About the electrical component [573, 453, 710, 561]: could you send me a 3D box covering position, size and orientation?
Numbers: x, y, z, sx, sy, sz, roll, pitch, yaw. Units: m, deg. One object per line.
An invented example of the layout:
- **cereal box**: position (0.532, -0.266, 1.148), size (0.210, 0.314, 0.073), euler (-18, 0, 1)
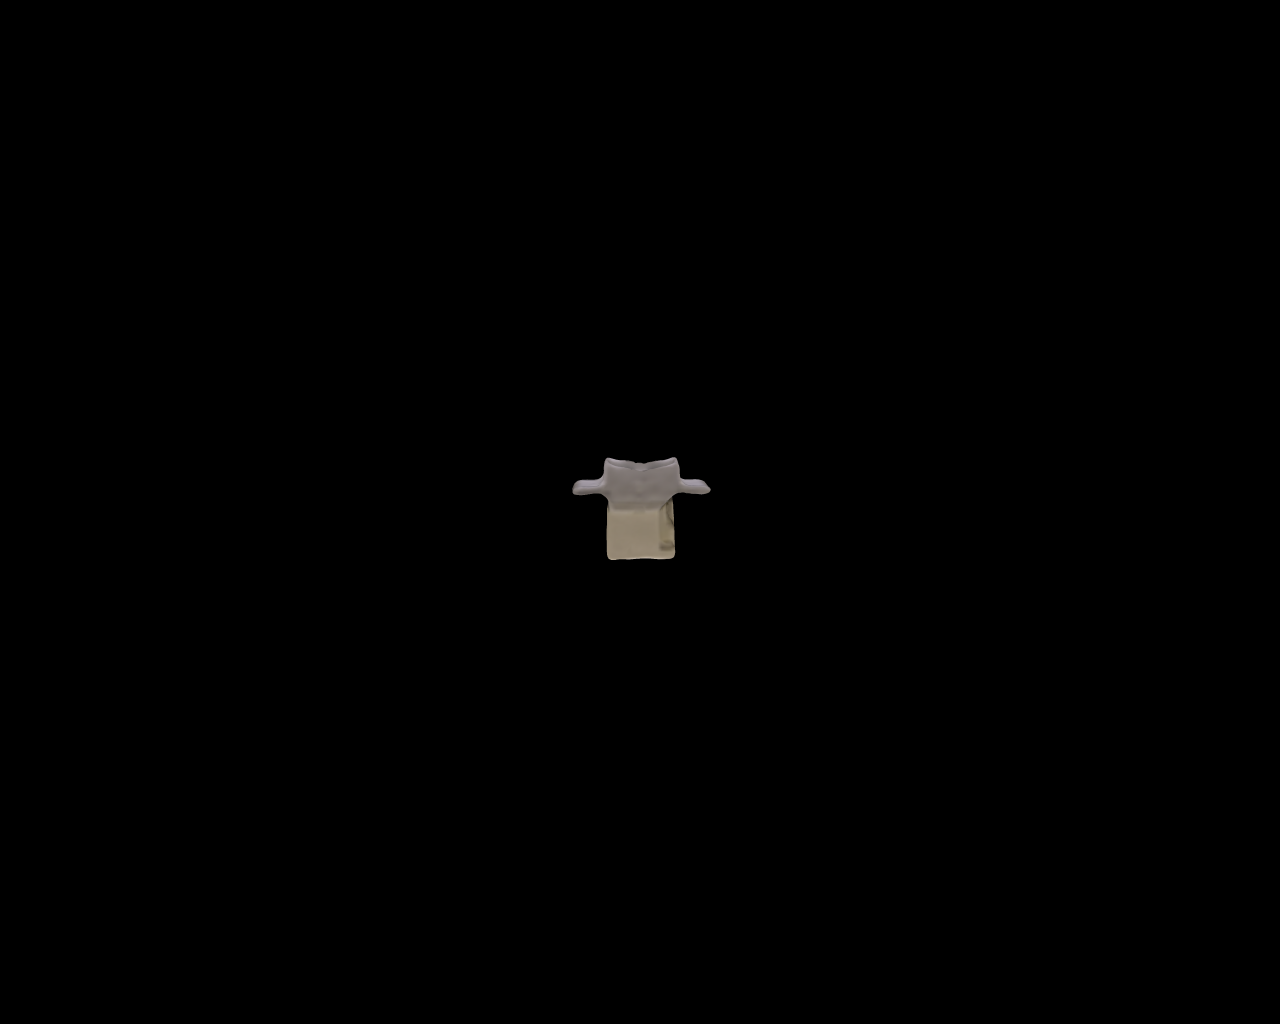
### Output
- **electrical component**: position (0.001, -0.003, 0.650), size (0.081, 0.063, 0.042), euler (0, 8, 0)
